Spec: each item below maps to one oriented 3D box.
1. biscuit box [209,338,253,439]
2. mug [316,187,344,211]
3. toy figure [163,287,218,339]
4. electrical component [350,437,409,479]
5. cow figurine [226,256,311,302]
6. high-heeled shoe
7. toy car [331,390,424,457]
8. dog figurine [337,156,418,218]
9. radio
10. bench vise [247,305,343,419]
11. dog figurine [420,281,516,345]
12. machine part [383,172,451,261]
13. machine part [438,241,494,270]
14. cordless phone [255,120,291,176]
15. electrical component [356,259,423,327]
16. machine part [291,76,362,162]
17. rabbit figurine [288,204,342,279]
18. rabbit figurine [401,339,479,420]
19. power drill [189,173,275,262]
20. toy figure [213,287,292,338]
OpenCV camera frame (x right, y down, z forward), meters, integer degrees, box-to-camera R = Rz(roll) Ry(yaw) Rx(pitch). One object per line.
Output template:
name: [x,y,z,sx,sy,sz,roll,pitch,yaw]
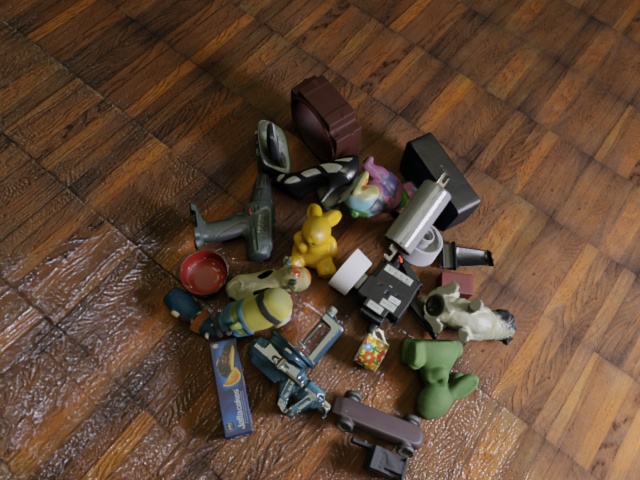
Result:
biscuit box: [-0.189,0.316,1.148,0.063,0.059,0.203,-11,67,-9]
mug: [0.038,-0.132,1.366,0.109,0.081,0.107,-6,75,-17]
toy figure: [-0.283,0.169,1.210,0.154,0.057,0.064,40,75,7]
electrical component: [0.115,0.449,1.104,0.119,0.074,0.048,22,64,-1]
cow figurine: [-0.116,0.098,1.217,0.195,0.127,0.085,-11,70,-7]
high-heeled shoe: [-0.017,-0.166,1.312,0.249,0.086,0.145,24,75,45]
toy car: [0.121,0.389,1.140,0.202,0.053,0.089,19,43,5]
dog figurine: [0.166,-0.092,1.308,0.219,0.108,0.191,33,51,-12]
radio: [0.296,-0.142,1.358,0.073,0.131,0.230,-24,69,-15]
bench vise: [-0.027,0.252,1.158,0.224,0.128,0.240,38,76,14]
dog figurine: [0.343,0.175,1.238,0.173,0.190,0.121,39,104,43]
machine part: [0.226,-0.052,1.244,0.079,0.079,0.243,35,86,11]
machine part: [0.362,0.042,1.332,0.139,0.039,0.084,6,60,0]
cordless phone: [-0.124,-0.255,1.346,0.089,0.184,0.146,-7,66,-3]
electrical component: [0.150,0.126,1.224,0.115,0.058,0.134,34,69,18]
machine part: [0.010,-0.296,1.365,0.087,0.201,0.201,-33,73,-15]
rabbit figurine: [-0.003,-0.004,1.249,0.122,0.173,0.162,19,70,8]
rabbit figurine: [0.255,0.304,1.180,0.159,0.121,0.170,2,83,-11]
power drill: [-0.211,-0.056,1.305,0.207,0.086,0.232,-2,69,-20]
toy figure: [-0.144,0.158,1.148,0.180,0.089,0.082,-14,58,14]
